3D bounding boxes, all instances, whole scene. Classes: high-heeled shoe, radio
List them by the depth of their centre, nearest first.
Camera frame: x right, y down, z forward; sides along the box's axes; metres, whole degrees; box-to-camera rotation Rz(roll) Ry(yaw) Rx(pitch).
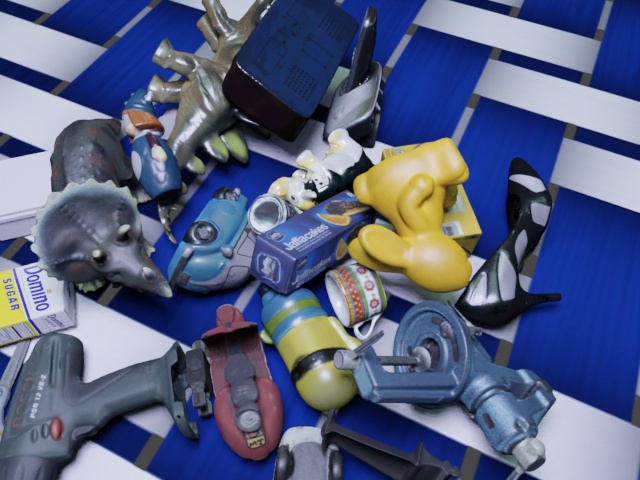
[{"bbox_3d":[0.237,-0.004,0.727,0.145,0.086,0.249,-2,61,-2],"label":"high-heeled shoe"},{"bbox_3d":[-0.041,-0.269,0.793,0.131,0.073,0.229,31,57,-13],"label":"radio"}]

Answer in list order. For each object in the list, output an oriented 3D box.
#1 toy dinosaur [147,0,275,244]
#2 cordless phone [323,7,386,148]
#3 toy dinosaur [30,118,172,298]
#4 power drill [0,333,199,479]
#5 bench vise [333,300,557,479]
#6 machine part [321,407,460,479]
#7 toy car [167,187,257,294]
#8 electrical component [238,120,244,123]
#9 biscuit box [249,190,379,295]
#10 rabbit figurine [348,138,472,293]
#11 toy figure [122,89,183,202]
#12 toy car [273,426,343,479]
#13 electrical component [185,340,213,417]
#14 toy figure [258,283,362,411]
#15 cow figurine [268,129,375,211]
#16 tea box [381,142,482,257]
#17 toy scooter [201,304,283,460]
[{"bbox_3d":[-0.157,-0.221,0.815,0.198,0.105,0.471,29,71,-5],"label":"toy dinosaur"},{"bbox_3d":[0.063,-0.246,0.830,0.089,0.184,0.146,13,57,3],"label":"cordless phone"},{"bbox_3d":[-0.297,-0.078,0.709,0.131,0.192,0.405,-15,59,-13],"label":"toy dinosaur"},{"bbox_3d":[-0.243,0.205,0.594,0.207,0.085,0.232,-15,54,-1],"label":"power drill"},{"bbox_3d":[0.127,0.152,0.579,0.240,0.128,0.224,10,42,-30],"label":"bench vise"},{"bbox_3d":[0.066,0.220,0.550,0.139,0.084,0.039,23,54,8],"label":"machine part"},{"bbox_3d":[-0.128,0.011,0.714,0.103,0.109,0.162,33,43,-7],"label":"toy car"},{"bbox_3d":[-0.106,-0.248,0.911,0.102,0.045,0.078,-24,58,-16],"label":"electrical component"},{"bbox_3d":[-0.001,-0.002,0.691,0.063,0.059,0.202,31,36,22],"label":"biscuit box"},{"bbox_3d":[0.117,-0.015,0.643,0.162,0.122,0.173,-17,78,-13],"label":"rabbit figurine"},{"bbox_3d":[-0.225,-0.128,0.709,0.058,0.064,0.154,-9,75,-56],"label":"toy figure"},{"bbox_3d":[-0.016,0.294,0.545,0.073,0.056,0.202,6,57,-5],"label":"toy car"},{"bbox_3d":[-0.142,0.156,0.629,0.021,0.063,0.094,-10,56,-7],"label":"electrical component"},{"bbox_3d":[-0.019,0.120,0.642,0.089,0.082,0.180,-10,54,-43],"label":"toy figure"},{"bbox_3d":[0.005,-0.084,0.791,0.098,0.068,0.167,44,66,13],"label":"cow figurine"},{"bbox_3d":[0.151,-0.054,0.769,0.098,0.068,0.170,-8,58,-6],"label":"tea box"},{"bbox_3d":[-0.089,0.143,0.597,0.075,0.135,0.184,-13,58,-11],"label":"toy scooter"}]
